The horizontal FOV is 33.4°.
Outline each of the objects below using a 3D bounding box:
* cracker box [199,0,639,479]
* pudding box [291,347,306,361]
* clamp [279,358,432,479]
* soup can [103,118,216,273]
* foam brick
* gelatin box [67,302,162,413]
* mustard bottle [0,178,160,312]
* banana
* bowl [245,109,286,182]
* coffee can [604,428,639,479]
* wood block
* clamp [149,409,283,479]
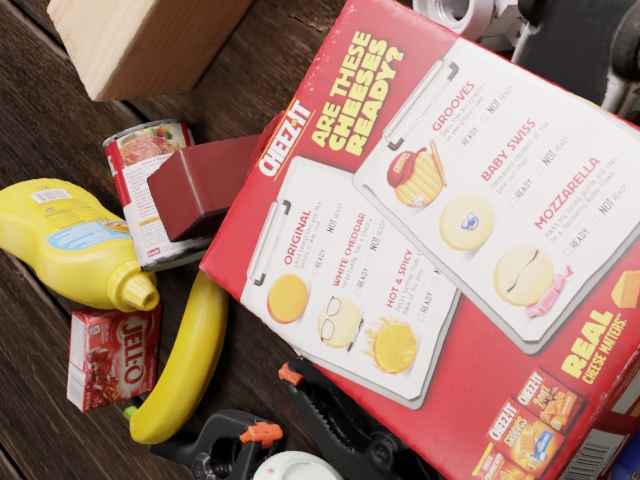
[{"bbox_3d":[0.066,0.002,0.487,0.214,0.072,0.164,37,101,36],"label":"cracker box"},{"bbox_3d":[-0.004,0.001,0.626,0.090,0.039,0.114,49,134,27],"label":"pudding box"},{"bbox_3d":[0.053,0.142,0.686,0.210,0.036,0.165,25,118,38],"label":"clamp"},{"bbox_3d":[-0.117,-0.033,0.807,0.069,0.068,0.102,-22,84,49],"label":"soup can"},{"bbox_3d":[-0.072,-0.036,0.748,0.053,0.078,0.051,-32,77,48],"label":"foam brick"},{"bbox_3d":[-0.173,0.094,0.900,0.030,0.073,0.089,31,121,40],"label":"gelatin box"},{"bbox_3d":[-0.193,0.009,0.883,0.192,0.096,0.058,31,120,40],"label":"mustard bottle"},{"bbox_3d":[-0.114,0.104,0.850,0.070,0.037,0.198,56,128,31],"label":"banana"},{"bbox_3d":[0.023,-0.010,0.665,0.162,0.055,0.162,16,111,46],"label":"bowl"},{"bbox_3d":[0.146,0.093,0.517,0.140,0.102,0.103,32,123,39],"label":"coffee can"},{"bbox_3d":[-0.097,-0.193,0.724,0.206,0.090,0.090,-45,68,44],"label":"wood block"},{"bbox_3d":[-0.087,0.179,0.854,0.172,0.039,0.120,-52,56,35],"label":"clamp"}]
